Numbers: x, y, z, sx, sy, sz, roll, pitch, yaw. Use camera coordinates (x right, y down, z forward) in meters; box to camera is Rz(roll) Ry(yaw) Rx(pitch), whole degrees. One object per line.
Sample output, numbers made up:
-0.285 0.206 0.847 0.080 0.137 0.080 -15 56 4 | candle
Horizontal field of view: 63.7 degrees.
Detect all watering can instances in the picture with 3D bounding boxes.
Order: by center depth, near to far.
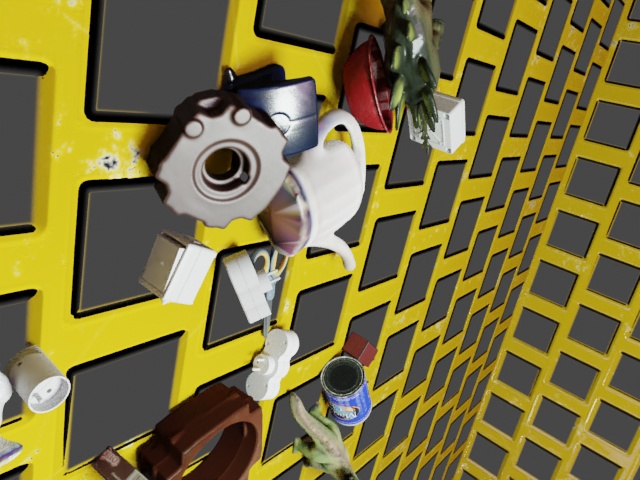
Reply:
0.003 -0.044 0.867 0.227 0.105 0.340 -33 134 -38 | watering can

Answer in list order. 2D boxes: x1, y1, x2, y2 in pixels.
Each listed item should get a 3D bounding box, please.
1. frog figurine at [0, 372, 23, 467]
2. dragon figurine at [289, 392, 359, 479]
-0.381 0.162 0.503 0.138 0.121 0.160 -16 88 -38 | frog figurine
0.049 0.502 1.160 0.123 0.245 0.401 -44 143 -20 | dragon figurine
